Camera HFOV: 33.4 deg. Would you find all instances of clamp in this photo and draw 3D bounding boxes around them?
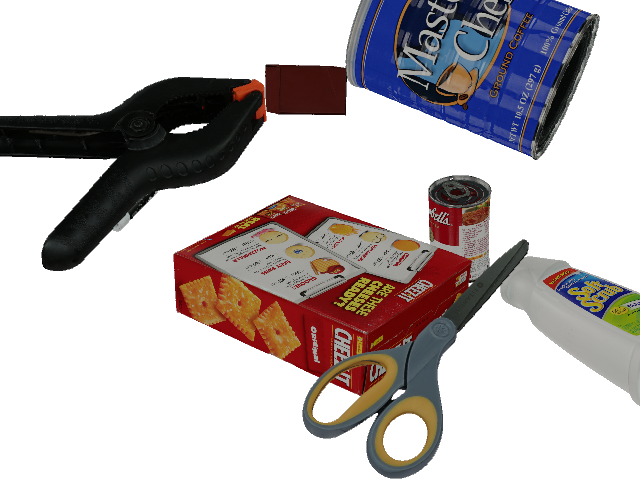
[{"bbox_3d":[-0.115,-0.059,0.630,0.171,0.120,0.039,-31,-27,-27],"label":"clamp"}]

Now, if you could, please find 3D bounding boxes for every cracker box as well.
[{"bbox_3d":[0.001,0.042,0.954,0.214,0.072,0.163,21,33,33],"label":"cracker box"}]

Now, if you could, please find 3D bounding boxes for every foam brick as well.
[{"bbox_3d":[-0.016,-0.162,1.145,0.078,0.051,0.053,-2,12,-19],"label":"foam brick"}]

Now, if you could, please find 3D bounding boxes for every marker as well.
[{"bbox_3d":[-0.167,-0.051,1.037,0.020,0.020,0.121,0,37,34],"label":"marker"}]

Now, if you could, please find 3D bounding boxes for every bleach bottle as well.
[{"bbox_3d":[0.253,0.072,1.037,0.102,0.068,0.251,-17,26,-27],"label":"bleach bottle"}]

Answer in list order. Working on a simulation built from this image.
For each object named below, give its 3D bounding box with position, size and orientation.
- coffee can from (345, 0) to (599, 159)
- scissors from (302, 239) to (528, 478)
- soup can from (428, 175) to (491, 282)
[{"bbox_3d":[0.102,-0.128,0.722,0.140,0.103,0.102,25,7,15],"label":"coffee can"},{"bbox_3d":[0.083,0.078,0.686,0.201,0.096,0.016,-29,-31,-16],"label":"scissors"},{"bbox_3d":[0.154,-0.012,1.179,0.068,0.102,0.068,-4,32,2],"label":"soup can"}]
